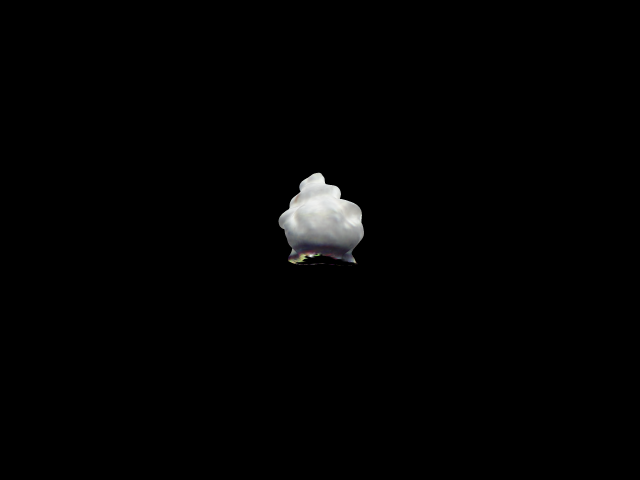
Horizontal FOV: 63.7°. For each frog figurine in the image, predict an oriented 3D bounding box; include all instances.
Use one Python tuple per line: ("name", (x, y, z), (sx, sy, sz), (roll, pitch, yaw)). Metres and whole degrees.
("frog figurine", (0.003, -0.043, 0.850), (0.137, 0.161, 0.121), (-5, -16, 19))
